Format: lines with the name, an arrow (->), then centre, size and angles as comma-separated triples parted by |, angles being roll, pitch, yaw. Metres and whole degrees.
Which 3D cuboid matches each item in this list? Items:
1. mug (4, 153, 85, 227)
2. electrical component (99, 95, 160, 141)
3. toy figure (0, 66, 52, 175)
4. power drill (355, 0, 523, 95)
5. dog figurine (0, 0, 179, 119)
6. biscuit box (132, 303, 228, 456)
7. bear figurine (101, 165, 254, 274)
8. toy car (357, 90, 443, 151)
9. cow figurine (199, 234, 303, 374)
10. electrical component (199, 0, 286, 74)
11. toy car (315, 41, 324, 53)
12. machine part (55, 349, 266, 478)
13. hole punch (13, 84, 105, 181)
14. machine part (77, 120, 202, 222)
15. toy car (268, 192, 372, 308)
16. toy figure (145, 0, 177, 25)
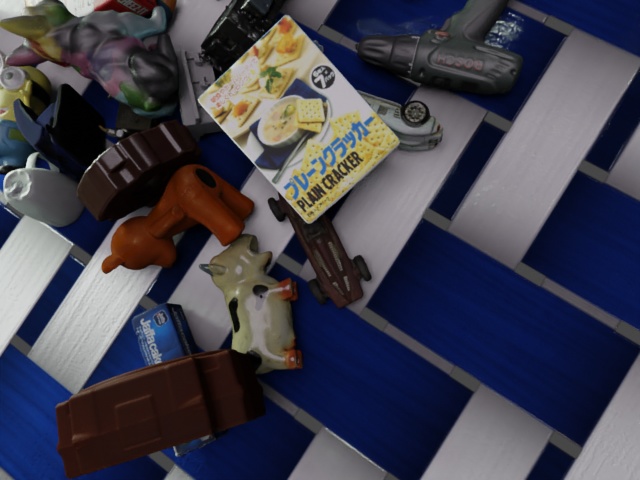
mug -> -0.421, -0.081, 0.814 | 0.081, 0.107, 0.109 | -5, 82, 7
electrical component -> -0.296, -0.194, 0.843 | 0.078, 0.045, 0.102 | 12, 83, 13
toy figure -> -0.486, -0.190, 0.859 | 0.082, 0.089, 0.180 | 7, 91, -2
power drill -> 0.190, -0.316, 0.764 | 0.232, 0.086, 0.207 | 24, 81, 11
dog figurine -> -0.325, -0.258, 0.762 | 0.219, 0.108, 0.191 | -8, 69, -24
biscuit box -> -0.198, 0.190, 0.753 | 0.059, 0.062, 0.202 | -25, 78, 3
bear figurine -> -0.207, -0.009, 0.766 | 0.132, 0.120, 0.196 | 40, 108, -14
toy car -> 0.077, -0.175, 0.761 | 0.202, 0.073, 0.056 | 22, 82, 13
cow figurine -> -0.095, 0.087, 0.745 | 0.127, 0.085, 0.195 | -7, 80, 2
electrical component -> -0.109, -0.318, 0.776 | 0.058, 0.134, 0.115 | 33, 60, -26
toy car -> -0.061, -0.238, 0.782 | 0.109, 0.103, 0.161 | 27, 88, 12
machine part -> -0.173, 0.191, 0.614 | 0.201, 0.201, 0.087 | -18, 74, -1
hole punch -> -0.396, -0.156, 0.815 | 0.092, 0.142, 0.116 | -11, 65, 6
machine part -> -0.249, -0.092, 0.751 | 0.179, 0.179, 0.056 | -37, 90, 2
toy car -> -0.002, -0.002, 0.758 | 0.089, 0.053, 0.202 | -26, 76, 1
toy figure -> -0.260, -0.405, 0.867 | 0.058, 0.064, 0.154 | 1, 84, -26
